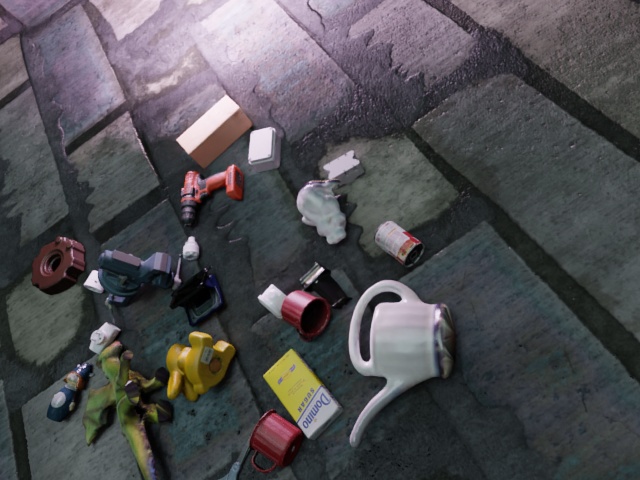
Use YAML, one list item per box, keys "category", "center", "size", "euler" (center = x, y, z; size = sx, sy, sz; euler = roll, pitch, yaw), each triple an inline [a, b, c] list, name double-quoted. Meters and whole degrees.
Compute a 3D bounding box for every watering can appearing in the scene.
- category: "watering can"
  center: [0.166, 0.248, 1.064]
  size: [0.224, 0.102, 0.355]
  euler: [-3, 62, 20]

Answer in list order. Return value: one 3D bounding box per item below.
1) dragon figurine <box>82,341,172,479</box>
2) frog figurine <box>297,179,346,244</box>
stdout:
- category: "dragon figurine"
  center: [-0.492, 0.427, 1.265]
  size: [0.240, 0.121, 0.419]
  euler: [-33, 53, 25]
- category: "frog figurine"
  center: [0.004, -0.065, 1.296]
  size: [0.136, 0.122, 0.162]
  euler: [-25, 60, 49]
